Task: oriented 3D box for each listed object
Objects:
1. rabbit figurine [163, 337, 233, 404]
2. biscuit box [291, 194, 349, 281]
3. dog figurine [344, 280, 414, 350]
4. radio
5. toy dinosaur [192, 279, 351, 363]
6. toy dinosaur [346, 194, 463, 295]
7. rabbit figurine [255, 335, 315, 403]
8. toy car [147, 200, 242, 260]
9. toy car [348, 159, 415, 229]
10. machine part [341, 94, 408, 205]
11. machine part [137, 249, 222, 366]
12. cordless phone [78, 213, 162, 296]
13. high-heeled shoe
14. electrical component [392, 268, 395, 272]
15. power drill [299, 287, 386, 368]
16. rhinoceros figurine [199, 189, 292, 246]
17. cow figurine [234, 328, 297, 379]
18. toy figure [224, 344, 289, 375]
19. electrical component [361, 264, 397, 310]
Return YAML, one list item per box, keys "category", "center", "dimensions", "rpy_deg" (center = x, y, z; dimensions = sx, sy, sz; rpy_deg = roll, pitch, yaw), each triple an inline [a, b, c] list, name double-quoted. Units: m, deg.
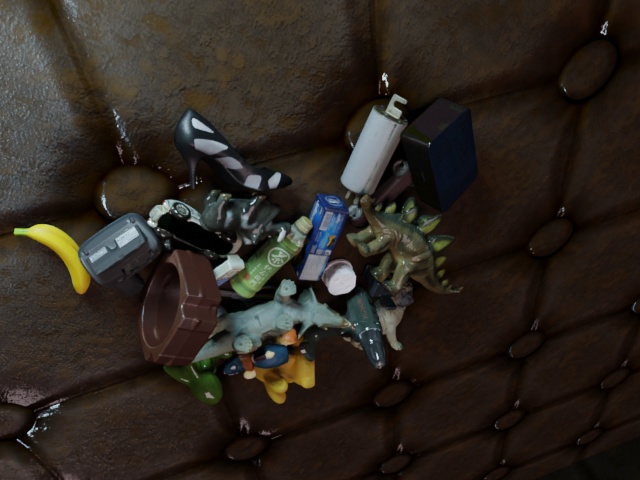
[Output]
- category: "rabbit figurine"
  center: [-0.274, 0.298, 1.257]
  dimensions: [0.121, 0.170, 0.159]
  rpy_deg: [-40, 133, 11]
- category: "biscuit box"
  center: [-0.002, -0.004, 1.194]
  dimensions: [0.059, 0.063, 0.202]
  rpy_deg: [5, 125, -26]
- category: "dog figurine"
  center: [0.151, 0.187, 1.410]
  dimensions: [0.172, 0.121, 0.190]
  rpy_deg: [-7, 116, -23]
- category: "radio"
  center: [0.255, -0.173, 1.113]
  dimensions: [0.131, 0.073, 0.229]
  rpy_deg: [-46, 145, -11]
- category: "toy dinosaur"
  center: [-0.141, 0.199, 1.236]
  dimensions: [0.405, 0.131, 0.192]
  rpy_deg: [-18, 160, -3]
- category: "toy dinosaur"
  center: [0.208, 0.030, 1.228]
  dimensions: [0.198, 0.105, 0.470]
  rpy_deg: [-39, 134, 0]
- category: "rabbit figurine"
  center: [-0.100, 0.337, 1.398]
  dimensions: [0.173, 0.162, 0.121]
  rpy_deg: [5, 140, -5]
- category: "toy car"
  center: [-0.249, -0.019, 1.082]
  dimensions: [0.201, 0.056, 0.073]
  rpy_deg: [29, 119, -37]
- category: "toy car"
  center: [0.141, -0.103, 1.178]
  dimensions: [0.202, 0.053, 0.089]
  rpy_deg: [-46, 146, 16]
- category: "machine part"
  center: [0.107, -0.179, 1.085]
  dimensions: [0.079, 0.079, 0.243]
  rpy_deg: [6, 125, -27]
- category: "machine part"
  center: [-0.288, 0.138, 1.095]
  dimensions: [0.087, 0.202, 0.201]
  rpy_deg: [18, 119, -36]
- category: "cordless phone"
  center: [-0.375, 0.046, 1.077]
  dimensions: [0.146, 0.089, 0.184]
  rpy_deg: [-37, 151, -10]
- category: "high-heeled shoe"
  center: [-0.156, -0.165, 1.009]
  dimensions: [0.248, 0.086, 0.145]
  rpy_deg: [-5, 102, -40]
- category: "electrical component"
  center: [0.200, 0.038, 1.327]
  dimensions: [0.078, 0.045, 0.102]
  rpy_deg: [-8, 130, -15]
- category: "power drill"
  center: [0.053, 0.232, 1.320]
  dimensions: [0.207, 0.232, 0.085]
  rpy_deg: [-25, 135, 21]
- category: "rhinoceros figurine"
  center: [-0.142, -0.042, 1.066]
  dimensions: [0.190, 0.073, 0.112]
  rpy_deg: [7, 97, -35]
- category: "cow figurine"
  center: [-0.136, 0.266, 1.352]
  dimensions: [0.167, 0.098, 0.068]
  rpy_deg: [-31, 111, -12]
- category: "toy figure"
  center: [-0.152, 0.282, 1.266]
  dimensions: [0.154, 0.058, 0.064]
  rpy_deg: [-7, 128, -17]
- category: "electrical component"
  center: [0.157, 0.114, 1.323]
  dimensions: [0.075, 0.119, 0.047]
  rpy_deg: [5, 126, -23]
